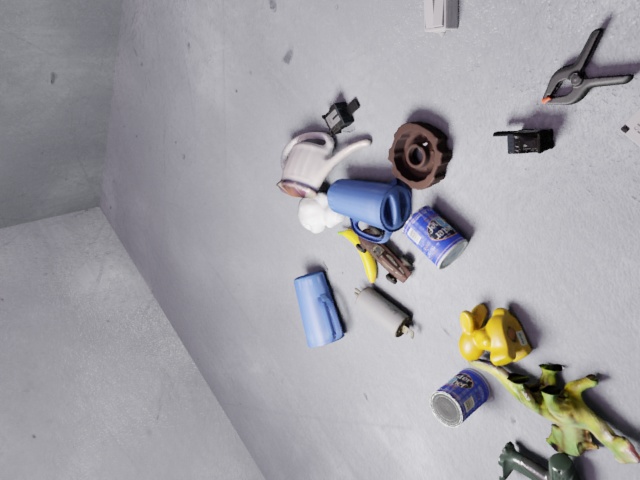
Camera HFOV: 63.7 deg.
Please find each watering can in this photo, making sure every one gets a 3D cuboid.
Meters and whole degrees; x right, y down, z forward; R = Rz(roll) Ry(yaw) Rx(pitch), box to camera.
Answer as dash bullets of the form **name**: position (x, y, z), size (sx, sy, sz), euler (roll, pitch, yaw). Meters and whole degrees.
- **watering can**: position (-0.010, -0.231, 1.587), size (0.349, 0.103, 0.226), euler (12, 78, 43)

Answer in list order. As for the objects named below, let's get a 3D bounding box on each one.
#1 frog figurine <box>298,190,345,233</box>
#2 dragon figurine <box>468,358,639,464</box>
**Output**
- **frog figurine**: position (0.005, -0.083, 1.649), size (0.161, 0.122, 0.136), euler (34, 107, 50)
- **dragon figurine**: position (0.552, 0.420, 1.238), size (0.410, 0.123, 0.240), euler (3, 115, 57)
